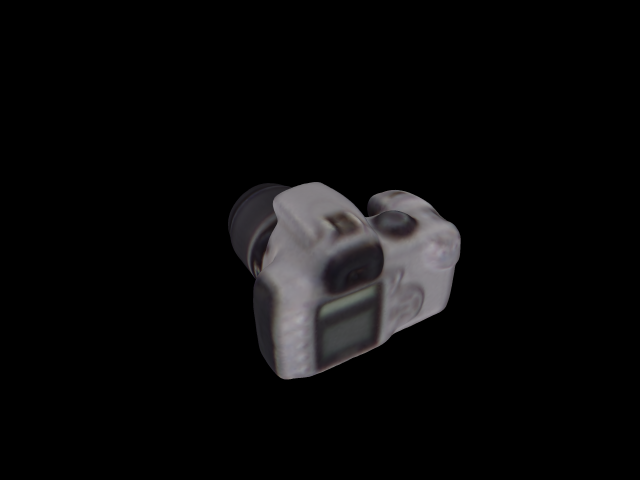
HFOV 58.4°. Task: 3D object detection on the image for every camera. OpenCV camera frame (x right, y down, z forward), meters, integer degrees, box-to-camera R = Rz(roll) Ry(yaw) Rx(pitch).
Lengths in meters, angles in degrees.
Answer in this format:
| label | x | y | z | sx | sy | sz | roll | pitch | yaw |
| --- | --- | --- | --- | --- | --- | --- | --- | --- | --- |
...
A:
| label | x | y | z | sx | sy | sz | roll | pitch | yaw |
| --- | --- | --- | --- | --- | --- | --- | --- | --- | --- |
| camera | 0.004 | 0.001 | 0.400 | 0.143 | 0.101 | 0.136 | -20 | 40 | -25 |
